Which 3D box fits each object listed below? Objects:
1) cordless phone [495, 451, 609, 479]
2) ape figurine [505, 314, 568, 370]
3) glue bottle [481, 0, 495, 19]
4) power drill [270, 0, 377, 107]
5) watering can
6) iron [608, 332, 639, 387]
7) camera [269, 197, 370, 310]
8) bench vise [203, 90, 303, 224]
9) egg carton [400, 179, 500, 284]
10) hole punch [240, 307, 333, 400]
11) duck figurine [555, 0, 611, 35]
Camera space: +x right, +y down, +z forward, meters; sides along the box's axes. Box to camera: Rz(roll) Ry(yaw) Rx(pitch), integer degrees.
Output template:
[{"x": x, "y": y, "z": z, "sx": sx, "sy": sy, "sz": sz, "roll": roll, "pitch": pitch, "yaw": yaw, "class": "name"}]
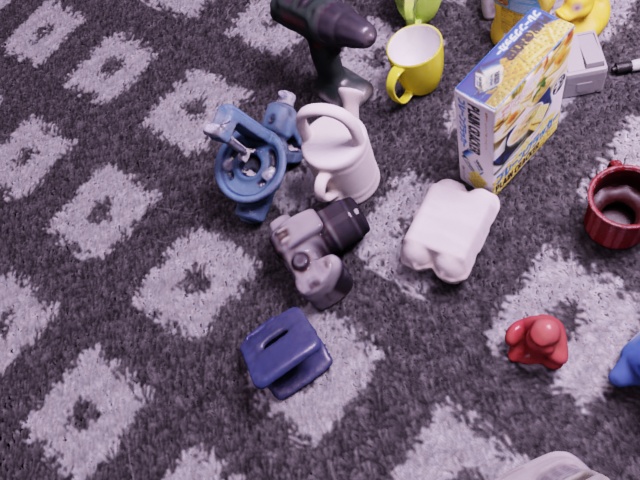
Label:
[{"x": 0.226, "y": 0.276, "z": 0.588, "sx": 0.147, "sy": 0.185, "sz": 0.094, "roll": -30, "pitch": 60, "yaw": 0, "class": "cordless phone"}, {"x": 0.272, "y": 0.121, "z": 0.705, "sx": 0.076, "sy": 0.092, "sz": 0.077, "roll": -40, "pitch": 61, "yaw": -6, "class": "ape figurine"}, {"x": 0.300, "y": -0.438, "z": 0.925, "sx": 0.078, "sy": 0.173, "sz": 0.037, "roll": -8, "pitch": 63, "yaw": 12, "class": "glue bottle"}, {"x": 0.020, "y": -0.305, "z": 0.918, "sx": 0.076, "sy": 0.209, "sz": 0.229, "roll": -46, "pitch": 62, "yaw": -9, "class": "power drill"}, {"x": 0.023, "y": -0.145, "z": 0.846, "sx": 0.100, "sy": 0.194, "sz": 0.173, "roll": -10, "pitch": 62, "yaw": 11, "class": "watering can"}, {"x": 0.455, "y": 0.094, "z": 0.639, "sx": 0.258, "sy": 0.142, "sz": 0.118, "roll": -41, "pitch": 61, "yaw": -7, "class": "iron"}, {"x": 0.008, "y": 0.003, "z": 0.832, "sx": 0.137, "sy": 0.101, "sz": 0.143, "roll": -31, "pitch": 60, "yaw": -1, "class": "camera"}, {"x": -0.108, "y": -0.156, "z": 0.873, "sx": 0.121, "sy": 0.220, "sz": 0.207, "roll": -1, "pitch": 64, "yaw": 15, "class": "bench vise"}, {"x": 0.182, "y": -0.014, "z": 0.809, "sx": 0.107, "sy": 0.069, "sz": 0.150, "roll": 21, "pitch": 72, "yaw": 24, "class": "egg carton"}, {"x": -0.054, "y": 0.150, "z": 0.782, "sx": 0.108, "sy": 0.091, "sz": 0.101, "roll": -35, "pitch": 61, "yaw": -3, "class": "hole punch"}, {"x": 0.413, "y": -0.365, "z": 0.908, "sx": 0.104, "sy": 0.086, "sz": 0.077, "roll": -31, "pitch": 60, "yaw": 0, "class": "duck figurine"}]
